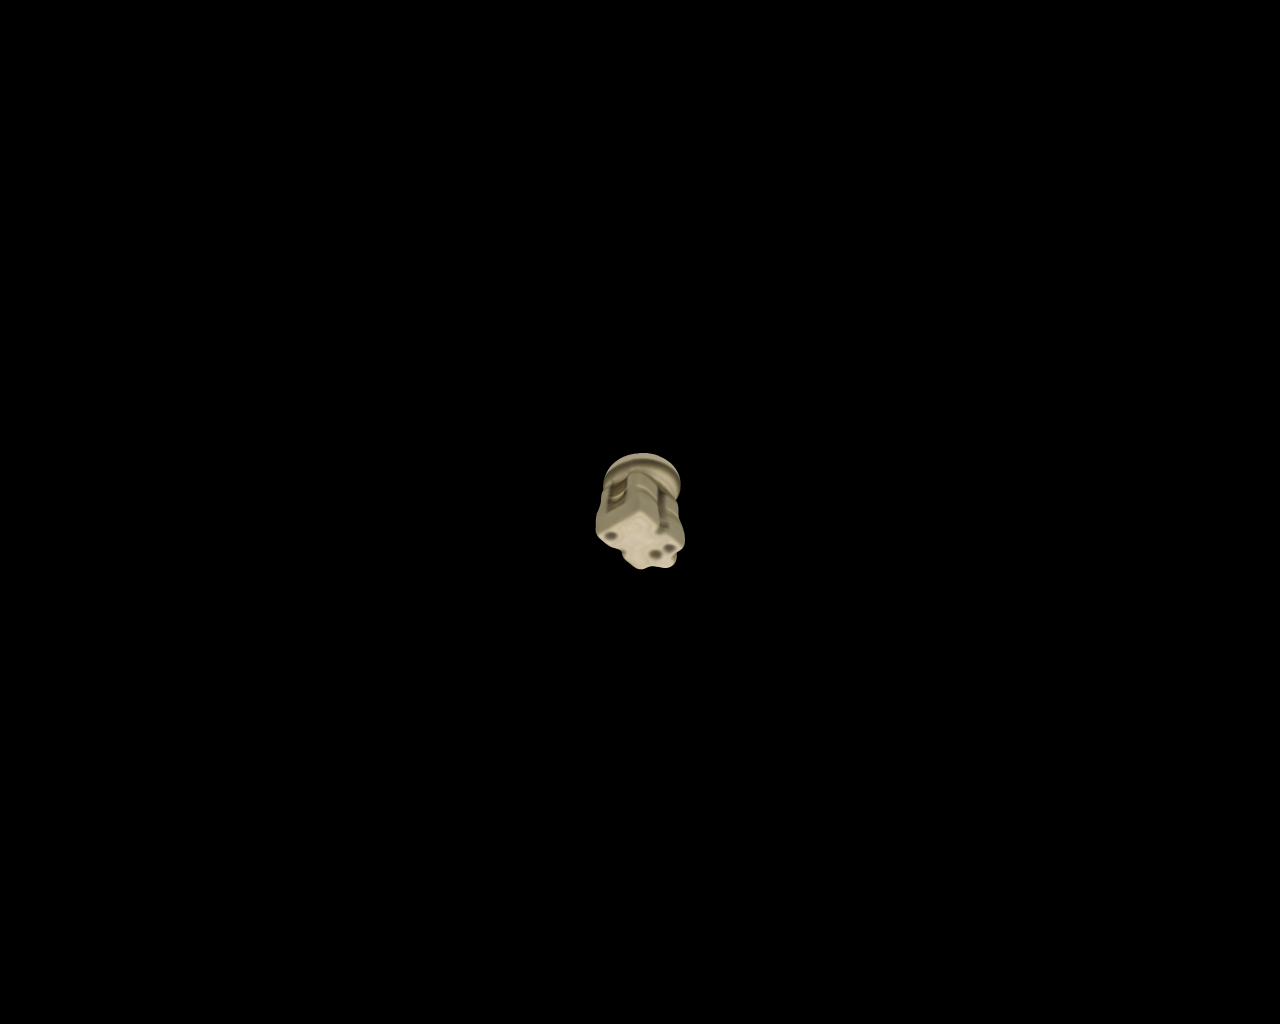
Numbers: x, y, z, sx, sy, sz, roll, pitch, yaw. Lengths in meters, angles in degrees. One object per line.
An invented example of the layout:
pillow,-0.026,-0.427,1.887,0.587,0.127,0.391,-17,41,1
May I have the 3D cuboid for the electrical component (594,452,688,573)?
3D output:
electrical component,0.001,-0.003,0.650,0.048,0.055,0.066,-27,-49,26
